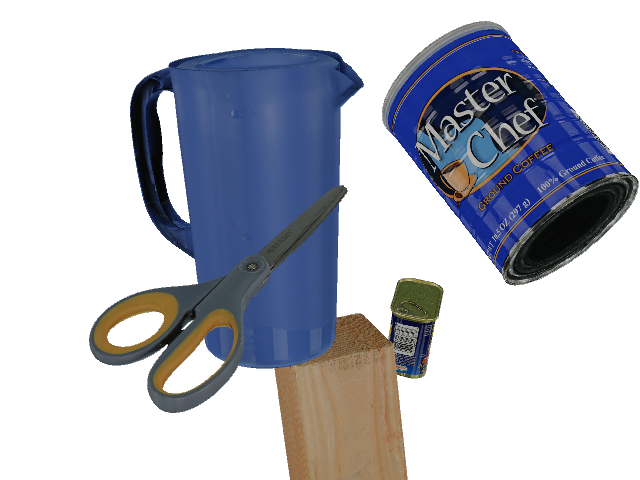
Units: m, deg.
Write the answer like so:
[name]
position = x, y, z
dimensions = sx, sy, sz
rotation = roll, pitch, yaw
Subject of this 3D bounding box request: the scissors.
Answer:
[scissors]
position = -0.060, 0.020, 0.625
dimensions = 0.096, 0.016, 0.201
rotation = 10, 42, 17

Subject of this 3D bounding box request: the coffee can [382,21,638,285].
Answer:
[coffee can]
position = 0.120, -0.057, 0.691
dimensions = 0.102, 0.140, 0.103
rotation = -28, -26, -15

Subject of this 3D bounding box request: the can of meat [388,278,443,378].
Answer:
[can of meat]
position = 0.111, 0.106, 1.289
dimensions = 0.057, 0.084, 0.102
rotation = 11, 25, 7

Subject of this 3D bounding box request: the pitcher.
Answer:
[pitcher]
position = -0.055, -0.029, 0.844
dimensions = 0.144, 0.243, 0.149
rotation = -11, 18, -28

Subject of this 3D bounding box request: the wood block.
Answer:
[wood block]
position = 0.020, 0.182, 0.954
dimensions = 0.090, 0.206, 0.091
rotation = -11, 18, -15
